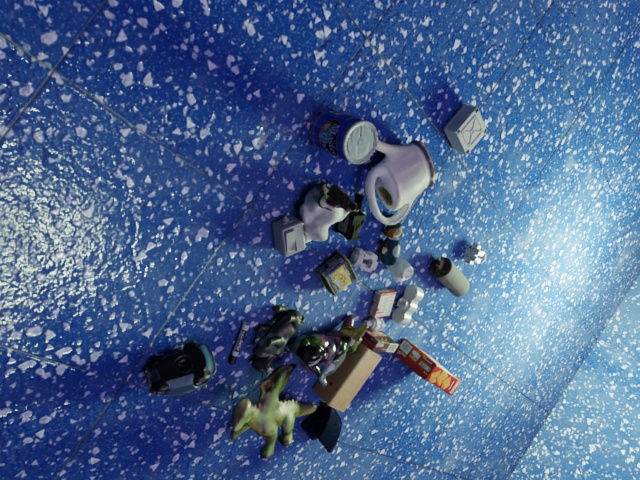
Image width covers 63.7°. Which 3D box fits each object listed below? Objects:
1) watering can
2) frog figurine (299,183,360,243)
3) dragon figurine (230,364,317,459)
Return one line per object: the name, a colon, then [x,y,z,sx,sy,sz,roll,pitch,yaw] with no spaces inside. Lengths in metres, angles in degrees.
watering can: [0.207,-0.200,1.399,0.227,0.105,0.340,-35,130,-22]
frog figurine: [0.004,-0.067,1.326,0.138,0.124,0.156,-14,156,-42]
dragon figurine: [-0.111,0.455,1.444,0.412,0.123,0.239,-11,125,-54]
